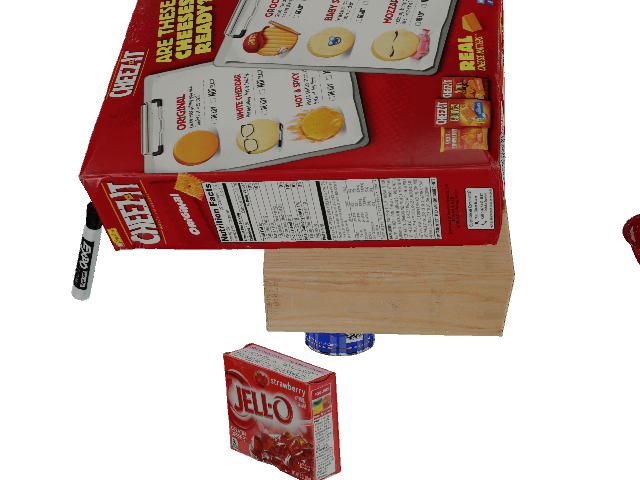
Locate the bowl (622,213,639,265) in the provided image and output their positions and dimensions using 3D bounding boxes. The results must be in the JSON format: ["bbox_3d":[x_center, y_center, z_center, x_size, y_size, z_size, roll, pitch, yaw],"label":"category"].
[{"bbox_3d":[0.405,0.017,1.140,0.162,0.055,0.162,-3,23,1],"label":"bowl"}]

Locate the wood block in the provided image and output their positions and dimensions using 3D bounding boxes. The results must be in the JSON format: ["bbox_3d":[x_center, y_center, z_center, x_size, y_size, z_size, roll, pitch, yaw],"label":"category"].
[{"bbox_3d":[0.056,0.022,0.931,0.206,0.091,0.090,1,-41,1],"label":"wood block"}]

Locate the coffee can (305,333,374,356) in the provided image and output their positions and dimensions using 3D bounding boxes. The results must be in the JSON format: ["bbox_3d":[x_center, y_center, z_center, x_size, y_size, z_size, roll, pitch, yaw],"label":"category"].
[{"bbox_3d":[0.027,0.080,1.523,0.103,0.140,0.103,-1,21,0],"label":"coffee can"}]

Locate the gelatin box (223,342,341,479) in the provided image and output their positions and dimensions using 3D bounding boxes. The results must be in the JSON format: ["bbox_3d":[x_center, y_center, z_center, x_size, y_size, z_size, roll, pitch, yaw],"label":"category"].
[{"bbox_3d":[-0.028,0.116,0.725,0.030,0.073,0.089,-17,21,-42],"label":"gelatin box"}]

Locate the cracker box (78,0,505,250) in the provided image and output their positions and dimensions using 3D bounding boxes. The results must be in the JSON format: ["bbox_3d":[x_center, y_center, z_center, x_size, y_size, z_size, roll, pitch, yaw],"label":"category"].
[{"bbox_3d":[-0.006,-0.074,0.594,0.214,0.164,0.072,-1,-41,11],"label":"cracker box"}]

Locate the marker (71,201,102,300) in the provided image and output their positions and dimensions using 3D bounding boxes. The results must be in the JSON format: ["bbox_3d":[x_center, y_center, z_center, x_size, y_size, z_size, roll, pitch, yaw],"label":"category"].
[{"bbox_3d":[-0.229,0.010,1.054,0.020,0.121,0.020,12,37,-10],"label":"marker"}]
